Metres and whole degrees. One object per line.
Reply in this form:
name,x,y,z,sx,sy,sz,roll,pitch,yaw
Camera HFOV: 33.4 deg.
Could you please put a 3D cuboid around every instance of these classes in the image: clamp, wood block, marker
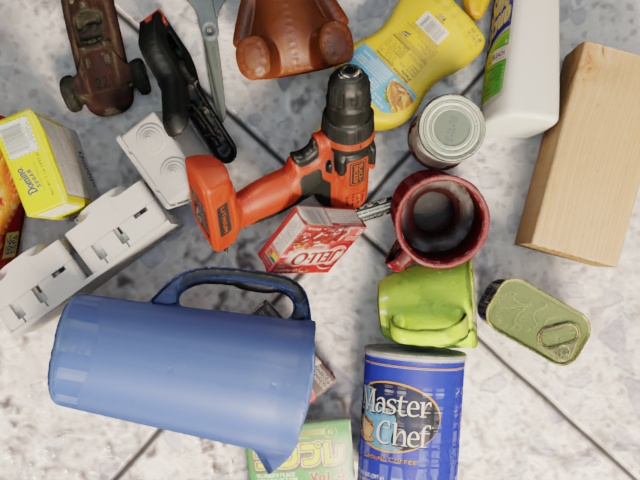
clamp,-0.138,-0.154,1.084,0.039,0.120,0.171,-25,62,11
wood block,0.272,-0.083,1.078,0.091,0.090,0.206,15,89,0
marker,0.059,-0.032,1.114,0.121,0.020,0.020,-17,90,0

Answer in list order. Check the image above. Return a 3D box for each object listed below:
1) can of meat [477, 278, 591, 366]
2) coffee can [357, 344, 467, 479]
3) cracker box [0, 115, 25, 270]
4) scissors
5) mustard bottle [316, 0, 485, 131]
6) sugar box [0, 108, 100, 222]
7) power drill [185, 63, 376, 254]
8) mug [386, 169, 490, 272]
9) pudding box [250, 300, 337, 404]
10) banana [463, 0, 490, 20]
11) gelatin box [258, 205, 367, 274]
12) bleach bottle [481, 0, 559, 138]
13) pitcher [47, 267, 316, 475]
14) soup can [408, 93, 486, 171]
can of meat,0.213,0.080,1.080,0.102,0.084,0.057,29,90,0
coffee can,0.091,0.179,1.071,0.103,0.103,0.140,4,90,0
cracker box,-0.347,-0.046,1.016,0.072,0.213,0.164,9,89,6
scissors,-0.100,-0.233,1.116,0.096,0.016,0.202,-23,90,0
mustard bottle,0.070,-0.170,1.094,0.191,0.058,0.096,-43,86,0
sugar box,-0.260,-0.068,1.036,0.048,0.176,0.093,-21,89,-3
power drill,-0.032,-0.074,1.024,0.187,0.184,0.057,-21,53,-15
mug,0.108,-0.016,1.067,0.093,0.081,0.117,37,97,-11
pudding box,-0.051,0.131,1.103,0.090,0.039,0.113,-41,90,0
banana,0.144,-0.324,1.098,0.069,0.037,0.198,-22,92,-26
gelatin box,-0.007,0.001,1.067,0.073,0.089,0.030,-50,57,31
bleach bottle,0.206,-0.237,1.084,0.068,0.103,0.251,5,83,-10
pitcher,-0.125,0.113,1.017,0.243,0.149,0.145,10,125,-2
soup can,0.126,-0.107,1.072,0.068,0.102,0.068,0,89,0
